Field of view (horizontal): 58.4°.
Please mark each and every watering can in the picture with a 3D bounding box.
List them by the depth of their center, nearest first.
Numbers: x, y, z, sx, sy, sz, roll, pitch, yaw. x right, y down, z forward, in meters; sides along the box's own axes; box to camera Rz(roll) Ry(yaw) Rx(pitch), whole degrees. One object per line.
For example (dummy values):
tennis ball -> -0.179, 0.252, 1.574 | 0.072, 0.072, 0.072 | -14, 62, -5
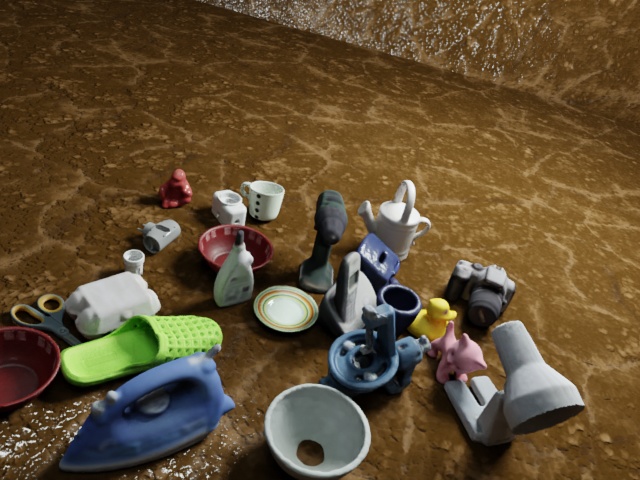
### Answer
watering can -> 0.177, -0.051, 1.353 | 0.173, 0.194, 0.100 | -7, 40, -27

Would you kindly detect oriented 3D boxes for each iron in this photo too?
iron -> -0.254, 0.242, 0.846 | 0.259, 0.141, 0.118 | -17, 46, -36

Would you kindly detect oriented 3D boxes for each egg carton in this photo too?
egg carton -> -0.373, 0.120, 1.037 | 0.151, 0.069, 0.107 | -20, 47, -39

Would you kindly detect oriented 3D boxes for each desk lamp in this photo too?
desk lamp -> 0.319, 0.255, 0.963 | 0.118, 0.213, 0.202 | -2, 38, -21

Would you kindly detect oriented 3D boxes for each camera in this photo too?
camera -> 0.354, 0.116, 1.265 | 0.143, 0.101, 0.137 | 22, 36, 11

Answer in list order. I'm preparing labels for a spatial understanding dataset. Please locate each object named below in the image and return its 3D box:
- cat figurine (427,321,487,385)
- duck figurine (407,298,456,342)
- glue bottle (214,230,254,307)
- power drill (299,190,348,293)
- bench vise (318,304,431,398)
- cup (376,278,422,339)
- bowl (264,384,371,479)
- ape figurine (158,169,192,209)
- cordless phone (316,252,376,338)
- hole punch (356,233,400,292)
cat figurine -> 0.262, 0.212, 1.087 | 0.067, 0.118, 0.127 | 3, 36, -15
duck figurine -> 0.230, 0.156, 1.180 | 0.104, 0.086, 0.077 | 16, 35, 3
glue bottle -> -0.162, 0.053, 1.112 | 0.078, 0.173, 0.037 | -11, 42, -31
power drill -> 0.011, 0.004, 1.208 | 0.075, 0.208, 0.229 | 10, 35, -5
bench vise -> 0.102, 0.178, 0.990 | 0.121, 0.220, 0.208 | 37, 41, 29
cup -> 0.147, 0.143, 1.162 | 0.092, 0.095, 0.117 | 6, 36, -11
bowl -> -0.009, 0.312, 0.892 | 0.167, 0.075, 0.167 | 9, 35, -6
ape figurine -> -0.342, -0.127, 1.368 | 0.077, 0.092, 0.076 | 18, 35, 5
cordless phone -> 0.069, 0.090, 1.129 | 0.094, 0.185, 0.148 | 26, 37, 17
hole punch -> 0.128, 0.049, 1.288 | 0.101, 0.091, 0.109 | 22, 36, 12
